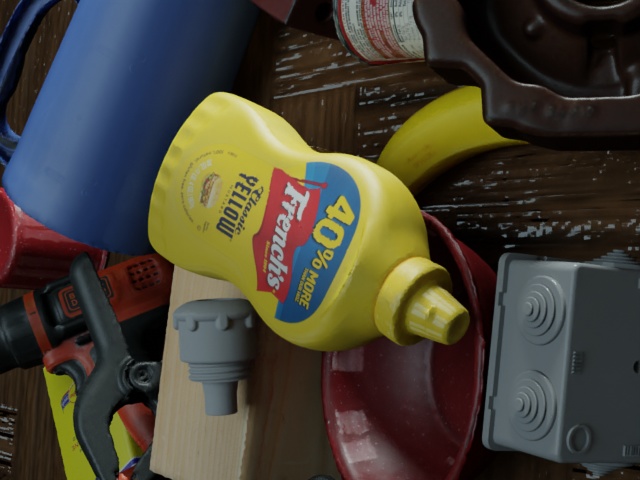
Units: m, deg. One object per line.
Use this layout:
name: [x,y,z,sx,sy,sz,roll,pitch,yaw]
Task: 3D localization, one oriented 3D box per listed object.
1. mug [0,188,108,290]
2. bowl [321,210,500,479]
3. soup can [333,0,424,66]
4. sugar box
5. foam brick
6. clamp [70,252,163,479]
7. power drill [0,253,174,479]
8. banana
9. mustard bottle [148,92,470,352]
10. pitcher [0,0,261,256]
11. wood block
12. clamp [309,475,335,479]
mug: [-0.241,-0.001,0.890,0.117,0.081,0.093,16,97,47]
bowl: [0.059,0.066,0.559,0.162,0.055,0.162,-21,66,61]
soup can: [0.065,-0.130,0.584,0.102,0.068,0.068,10,92,47]
sugar box: [-0.154,0.158,0.803,0.093,0.048,0.176,-39,57,37]
foam brick: [-0.001,-0.173,0.673,0.051,0.052,0.078,43,116,41]
clamp: [-0.125,0.086,0.699,0.039,0.120,0.171,100,-175,-62]
power drill: [-0.161,0.112,0.742,0.057,0.184,0.188,85,161,-66]
banana: [0.091,-0.052,0.573,0.198,0.037,0.069,-23,84,44]
mustard bottle: [-0.004,0.001,0.530,0.192,0.058,0.096,31,98,38]
pitcher: [-0.129,-0.125,0.739,0.145,0.149,0.243,45,116,48]
wood block: [-0.032,0.047,0.652,0.091,0.090,0.206,7,90,47]
clamp: [0.022,0.251,0.594,0.210,0.036,0.165,61,149,21]
